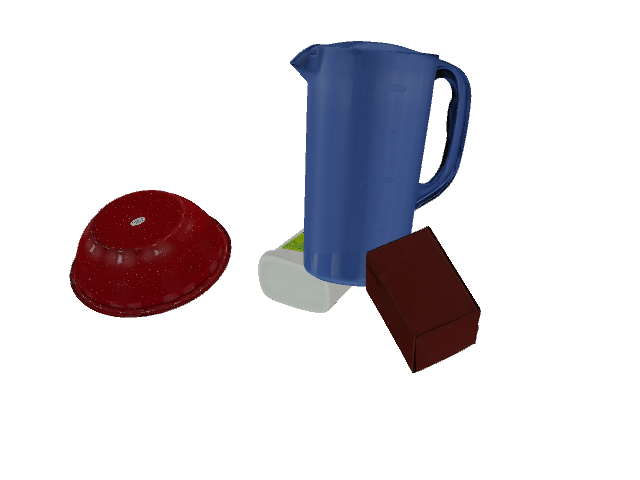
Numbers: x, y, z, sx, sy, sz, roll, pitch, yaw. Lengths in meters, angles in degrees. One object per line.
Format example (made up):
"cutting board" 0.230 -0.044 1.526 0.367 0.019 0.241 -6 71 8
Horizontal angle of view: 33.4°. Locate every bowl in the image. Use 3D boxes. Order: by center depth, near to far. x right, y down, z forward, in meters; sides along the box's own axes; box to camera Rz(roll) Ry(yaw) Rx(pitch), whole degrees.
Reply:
"bowl" -0.170 0.000 1.031 0.162 0.055 0.162 -6 40 5

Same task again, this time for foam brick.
"foam brick" 0.070 0.041 0.743 0.051 0.078 0.053 -21 -32 -11

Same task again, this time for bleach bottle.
"bleach bottle" 0.032 -0.005 1.329 0.103 0.068 0.250 16 36 26

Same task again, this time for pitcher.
"pitcher" 0.055 -0.080 1.097 0.149 0.243 0.144 12 14 32
